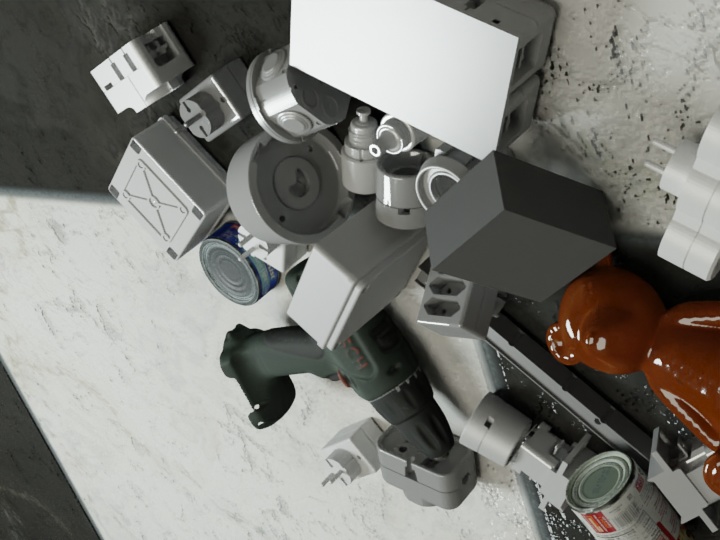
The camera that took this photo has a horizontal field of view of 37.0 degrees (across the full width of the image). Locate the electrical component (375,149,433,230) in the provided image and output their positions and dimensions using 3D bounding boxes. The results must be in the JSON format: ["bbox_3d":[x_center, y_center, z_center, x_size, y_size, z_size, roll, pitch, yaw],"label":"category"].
[{"bbox_3d":[0.039,-0.067,0.880,0.055,0.055,0.047,21,132,31],"label":"electrical component"}]

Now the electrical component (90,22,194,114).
[{"bbox_3d":[-0.204,-0.186,1.018,0.089,0.050,0.055,-16,110,50],"label":"electrical component"}]

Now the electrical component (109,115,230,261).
[{"bbox_3d":[-0.190,-0.082,1.092,0.108,0.056,0.108,47,143,2],"label":"electrical component"}]

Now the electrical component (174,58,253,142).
[{"bbox_3d":[-0.135,-0.144,0.965,0.066,0.077,0.047,-22,106,51],"label":"electrical component"}]

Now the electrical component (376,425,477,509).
[{"bbox_3d":[0.068,0.198,1.086,0.095,0.054,0.059,18,134,34],"label":"electrical component"}]

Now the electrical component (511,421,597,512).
[{"bbox_3d":[0.174,0.175,0.970,0.064,0.042,0.081,35,141,19],"label":"electrical component"}]

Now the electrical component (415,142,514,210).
[{"bbox_3d":[0.080,-0.071,0.833,0.058,0.057,0.078,30,139,23],"label":"electrical component"}]

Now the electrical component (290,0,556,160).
[{"bbox_3d":[0.041,-0.170,0.780,0.186,0.060,0.105,30,139,23],"label":"electrical component"}]

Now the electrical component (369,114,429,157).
[{"bbox_3d":[0.030,-0.108,0.846,0.035,0.061,0.035,26,138,27],"label":"electrical component"}]

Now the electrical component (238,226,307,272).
[{"bbox_3d":[-0.089,-0.036,1.016,0.047,0.076,0.083,30,140,22],"label":"electrical component"}]

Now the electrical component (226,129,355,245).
[{"bbox_3d":[-0.065,-0.073,0.937,0.060,0.108,0.108,-8,117,55],"label":"electrical component"}]

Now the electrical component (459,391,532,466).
[{"bbox_3d":[0.125,0.147,0.985,0.047,0.055,0.055,31,140,16],"label":"electrical component"}]

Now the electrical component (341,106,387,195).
[{"bbox_3d":[0.004,-0.099,0.897,0.040,0.040,0.078,24,136,29],"label":"electrical component"}]

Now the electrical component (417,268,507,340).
[{"bbox_3d":[0.096,0.017,0.890,0.047,0.083,0.076,4,163,43],"label":"electrical component"}]

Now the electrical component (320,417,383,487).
[{"bbox_3d":[-0.013,0.205,1.154,0.047,0.077,0.066,52,143,-4],"label":"electrical component"}]

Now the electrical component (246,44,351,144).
[{"bbox_3d":[-0.049,-0.147,0.876,0.051,0.080,0.080,-15,112,44],"label":"electrical component"}]

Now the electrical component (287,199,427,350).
[{"bbox_3d":[0.000,0.000,0.933,0.056,0.109,0.108,42,143,13],"label":"electrical component"}]

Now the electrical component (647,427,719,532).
[{"bbox_3d":[0.268,0.159,0.848,0.064,0.042,0.081,-37,95,25],"label":"electrical component"}]

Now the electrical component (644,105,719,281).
[{"bbox_3d":[0.222,-0.062,0.704,0.074,0.052,0.138,31,140,22],"label":"electrical component"}]
